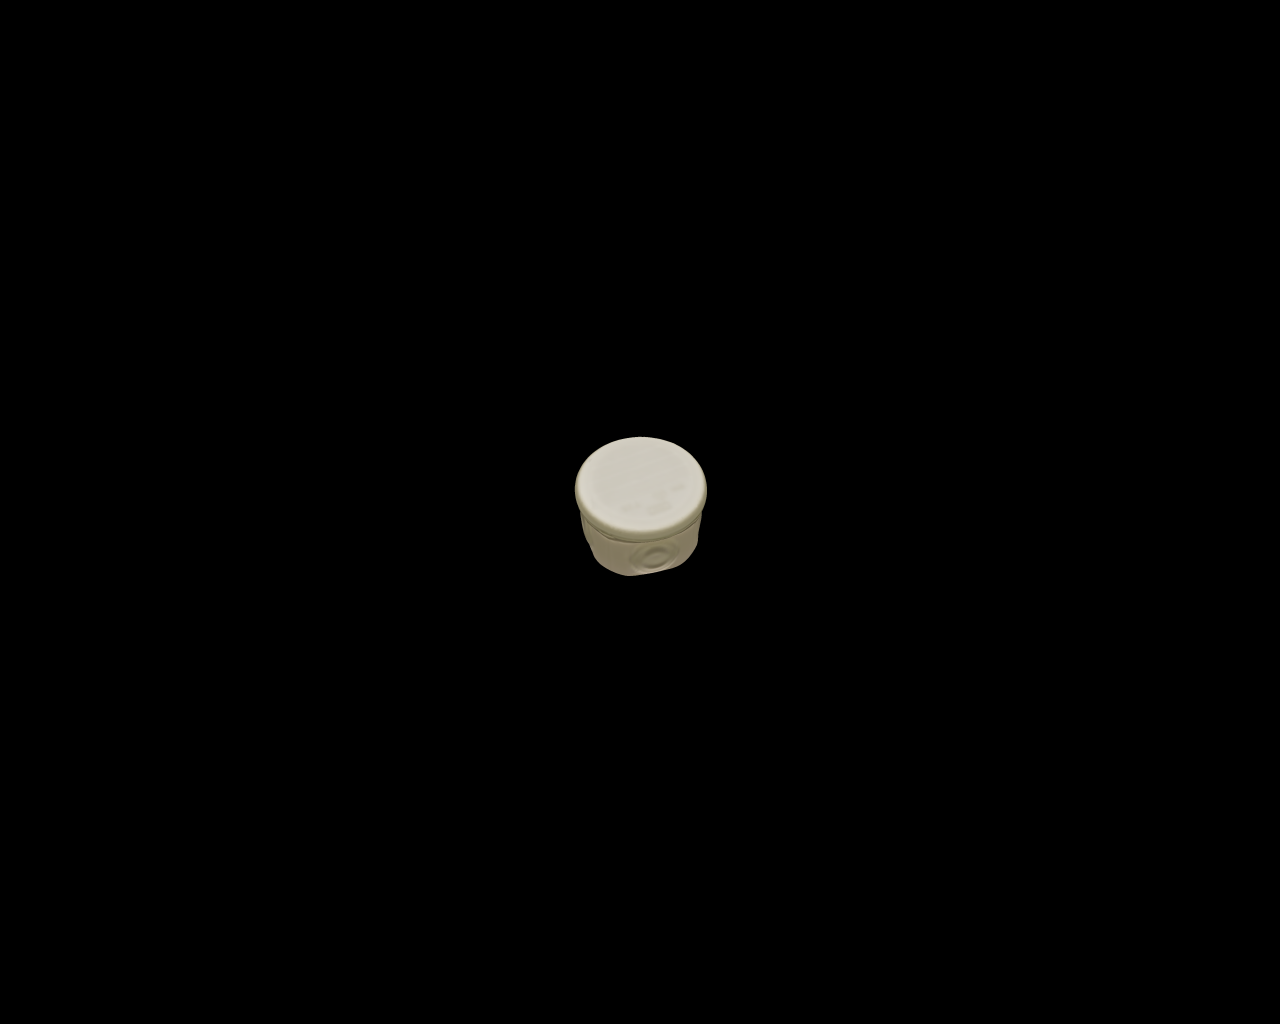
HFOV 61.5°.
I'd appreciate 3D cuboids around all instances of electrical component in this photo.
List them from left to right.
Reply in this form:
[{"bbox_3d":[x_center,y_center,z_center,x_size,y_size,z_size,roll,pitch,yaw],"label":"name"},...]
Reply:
[{"bbox_3d":[0.001,-0.003,0.650,0.080,0.080,0.050,0,-40,0],"label":"electrical component"}]
